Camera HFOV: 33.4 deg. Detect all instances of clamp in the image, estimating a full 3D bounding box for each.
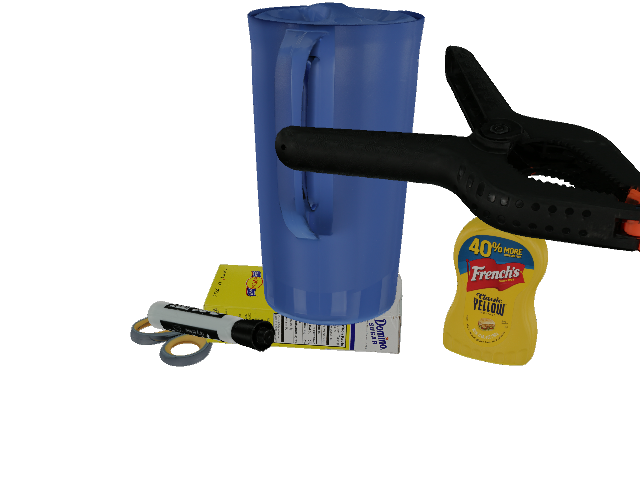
[{"bbox_3d":[0.088,-0.045,0.599,0.164,0.036,0.210,-26,42,-28],"label":"clamp"}]

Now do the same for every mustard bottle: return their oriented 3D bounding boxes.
[{"bbox_3d":[0.186,0.030,1.111,0.096,0.192,0.058,12,18,22],"label":"mustard bottle"}]

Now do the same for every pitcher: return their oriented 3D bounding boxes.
[{"bbox_3d":[0.006,-0.059,0.828,0.149,0.243,0.145,-8,20,-27],"label":"pitcher"}]

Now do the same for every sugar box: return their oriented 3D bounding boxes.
[{"bbox_3d":[-0.013,0.061,0.981,0.176,0.048,0.093,0,24,5],"label":"sugar box"}]

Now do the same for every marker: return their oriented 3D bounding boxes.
[{"bbox_3d":[-0.071,0.054,0.684,0.020,0.020,0.121,0,4,-41],"label":"marker"}]

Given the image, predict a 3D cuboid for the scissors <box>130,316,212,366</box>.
[{"bbox_3d":[-0.101,0.095,1.149,0.201,0.016,0.096,-6,31,-22],"label":"scissors"}]
